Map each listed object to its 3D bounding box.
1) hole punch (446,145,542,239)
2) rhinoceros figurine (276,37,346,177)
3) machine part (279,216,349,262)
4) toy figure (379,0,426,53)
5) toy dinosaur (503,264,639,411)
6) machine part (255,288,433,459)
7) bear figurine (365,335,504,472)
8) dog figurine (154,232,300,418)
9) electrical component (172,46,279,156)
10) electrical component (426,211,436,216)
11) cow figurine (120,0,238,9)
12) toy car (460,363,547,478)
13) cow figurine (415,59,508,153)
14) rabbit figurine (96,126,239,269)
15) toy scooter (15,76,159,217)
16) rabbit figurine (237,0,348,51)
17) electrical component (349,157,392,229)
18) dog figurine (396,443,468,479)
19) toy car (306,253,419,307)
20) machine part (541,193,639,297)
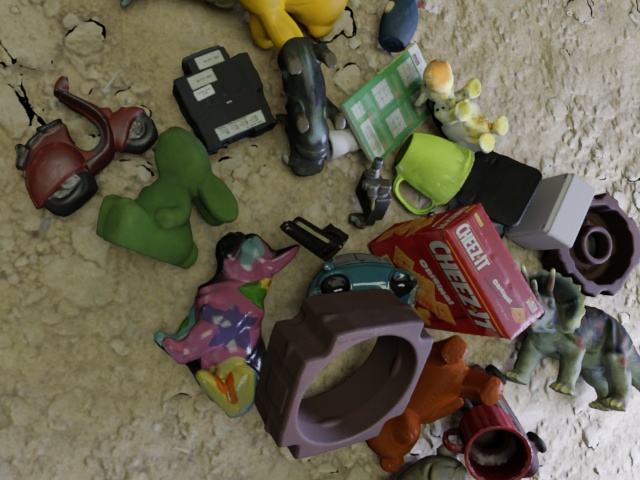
[{"bbox_3d":[0.275,-0.071,0.860,0.116,0.092,0.142,30,81,17],"label":"hole punch"},{"bbox_3d":[-0.023,-0.177,0.737,0.073,0.112,0.190,-19,120,-24],"label":"rhinoceros figurine"},{"bbox_3d":[-0.002,-0.002,0.732,0.084,0.139,0.039,26,98,14],"label":"machine part"},{"bbox_3d":[0.132,-0.368,0.836,0.058,0.064,0.154,13,76,23],"label":"toy figure"},{"bbox_3d":[0.433,0.168,0.875,0.404,0.131,0.192,21,78,-23],"label":"toy dinosaur"},{"bbox_3d":[0.028,0.163,0.676,0.201,0.087,0.200,-2,120,-32],"label":"machine part"},{"bbox_3d":[0.144,0.239,0.775,0.196,0.132,0.120,-42,95,-21],"label":"bear figurine"},{"bbox_3d":[-0.099,0.098,0.718,0.219,0.108,0.191,-44,99,-17],"label":"dog figurine"},{"bbox_3d":[-0.136,-0.197,0.745,0.115,0.058,0.134,-26,95,-19],"label":"electrical component"},{"bbox_3d":[0.189,0.002,0.848,0.063,0.021,0.094,-45,110,-12],"label":"electrical component"},{"bbox_3d":[-0.199,-0.368,0.724,0.195,0.085,0.127,11,78,-17],"label":"cow figurine"},{"bbox_3d":[0.289,0.291,0.854,0.089,0.053,0.202,-32,98,-13],"label":"toy car"},{"bbox_3d":[0.200,-0.202,0.818,0.167,0.098,0.068,42,75,-24],"label":"cow figurine"},{"bbox_3d":[-0.184,-0.057,0.690,0.159,0.121,0.170,23,84,-22],"label":"rabbit figurine"},{"bbox_3d":[-0.312,-0.127,0.680,0.135,0.075,0.184,46,73,-10],"label":"toy scooter"},{"bbox_3d":[-0.054,-0.342,0.741,0.173,0.122,0.162,-15,125,-44],"label":"rabbit figurine"},{"bbox_3d":[0.072,-0.061,0.786,0.045,0.102,0.078,-9,64,-19],"label":"electrical component"},{"bbox_3d":[0.110,0.376,0.779,0.191,0.121,0.172,9,50,0],"label":"dog figurine"},{"bbox_3d":[0.052,0.065,0.762,0.162,0.109,0.103,-10,45,-6],"label":"toy car"},{"bbox_3d":[0.459,0.008,0.914,0.179,0.056,0.179,1,86,-19],"label":"machine part"}]
